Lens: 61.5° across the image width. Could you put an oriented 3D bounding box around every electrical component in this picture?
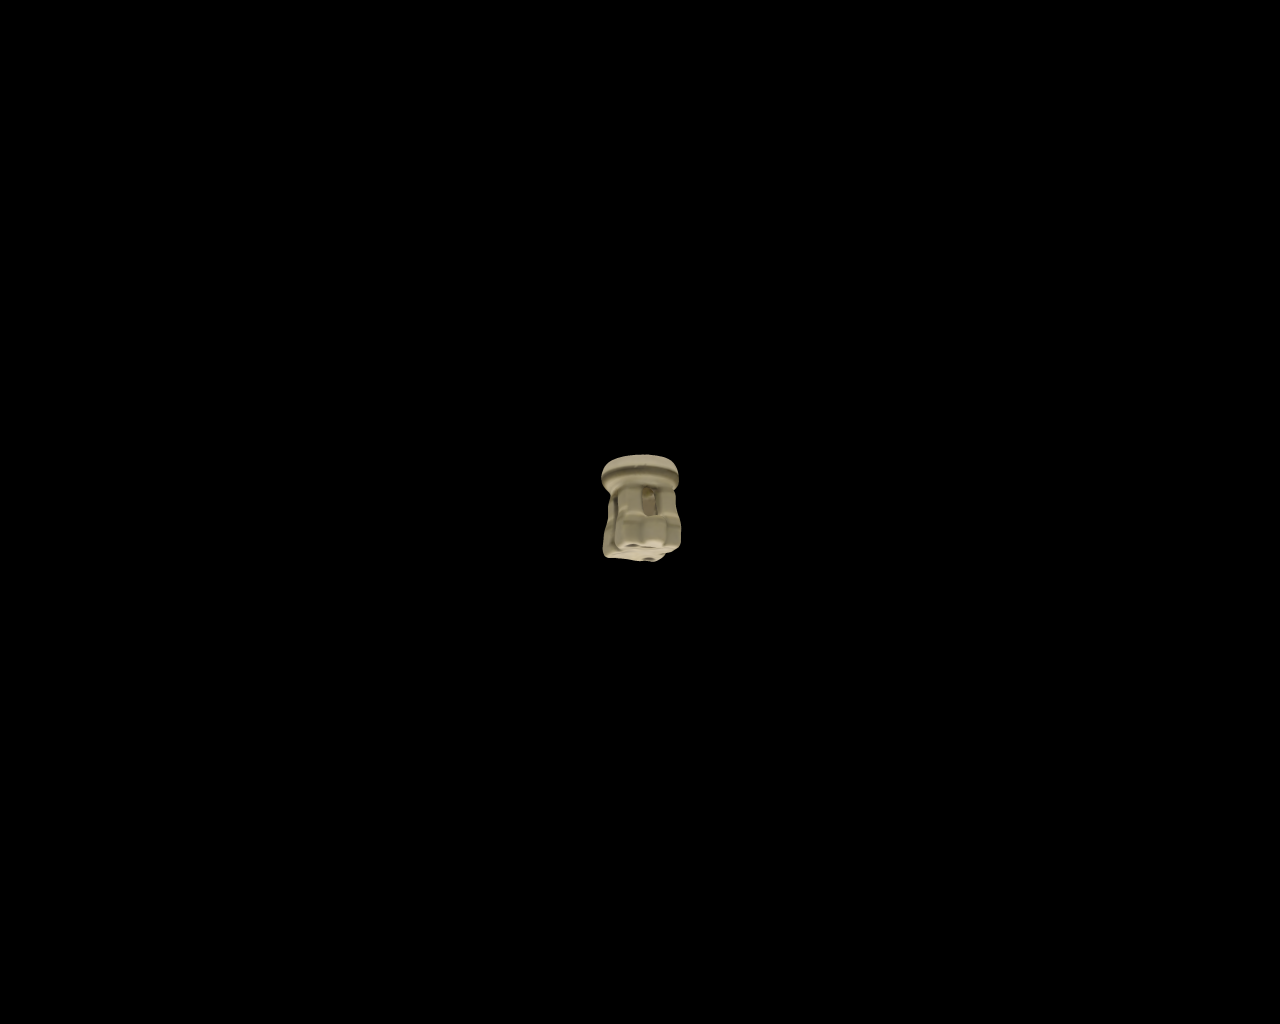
[{"bbox_3d":[0.001,-0.003,0.650,0.048,0.055,0.066,6,-17,-19],"label":"electrical component"}]
